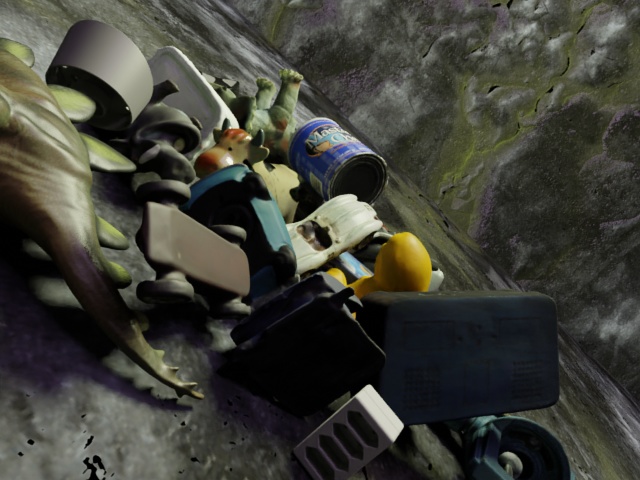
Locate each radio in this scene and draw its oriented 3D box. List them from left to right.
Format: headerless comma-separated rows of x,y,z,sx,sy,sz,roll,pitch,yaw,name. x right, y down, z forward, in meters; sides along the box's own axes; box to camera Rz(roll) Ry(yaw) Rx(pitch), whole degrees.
0.150,0.121,0.587,0.229,0.131,0.073,1,0,-22,radio

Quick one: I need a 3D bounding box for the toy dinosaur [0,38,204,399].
-0.237,-0.071,0.416,0.471,0.105,0.198,60,16,12,toy dinosaur

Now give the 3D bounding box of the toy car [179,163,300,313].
-0.080,0.003,0.603,0.162,0.109,0.103,59,3,14,toy car

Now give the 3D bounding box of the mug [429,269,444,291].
0.164,0.074,0.969,0.080,0.107,0.110,36,21,-30,mug

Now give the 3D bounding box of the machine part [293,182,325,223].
-0.008,-0.067,0.931,0.079,0.079,0.243,47,25,7,machine part

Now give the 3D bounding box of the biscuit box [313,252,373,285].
0.063,0.084,0.793,0.202,0.063,0.059,39,19,-14,biscuit box

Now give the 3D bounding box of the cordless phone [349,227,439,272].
0.128,0.027,0.895,0.184,0.088,0.146,13,-5,39,cordless phone

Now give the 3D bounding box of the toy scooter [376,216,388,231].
0.070,-0.033,1.062,0.135,0.075,0.184,32,18,-31,toy scooter

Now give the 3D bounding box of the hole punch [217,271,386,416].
-0.015,0.087,0.514,0.115,0.142,0.092,50,13,-33,hole punch

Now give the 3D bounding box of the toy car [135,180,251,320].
-0.104,0.017,0.446,0.202,0.053,0.089,46,40,-74,toy car

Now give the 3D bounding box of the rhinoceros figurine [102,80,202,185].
-0.201,-0.128,0.621,0.191,0.112,0.073,40,-18,31,rhinoceros figurine

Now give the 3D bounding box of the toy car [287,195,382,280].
-0.001,-0.002,0.711,0.202,0.056,0.074,-30,66,-31,toy car

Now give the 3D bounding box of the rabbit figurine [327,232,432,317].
0.074,0.074,0.662,0.162,0.173,0.122,45,13,15,rabbit figurine

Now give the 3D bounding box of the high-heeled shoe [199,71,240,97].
-0.229,-0.273,1.001,0.145,0.086,0.249,10,4,-7,high-heeled shoe

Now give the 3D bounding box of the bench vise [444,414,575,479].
0.208,0.251,0.653,0.224,0.129,0.240,46,13,15,bench vise

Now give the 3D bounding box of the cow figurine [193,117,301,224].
-0.089,-0.077,0.698,0.086,0.127,0.195,23,6,26,cow figurine

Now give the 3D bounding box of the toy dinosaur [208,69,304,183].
-0.075,-0.153,0.925,0.131,0.192,0.404,17,-15,32,toy dinosaur
